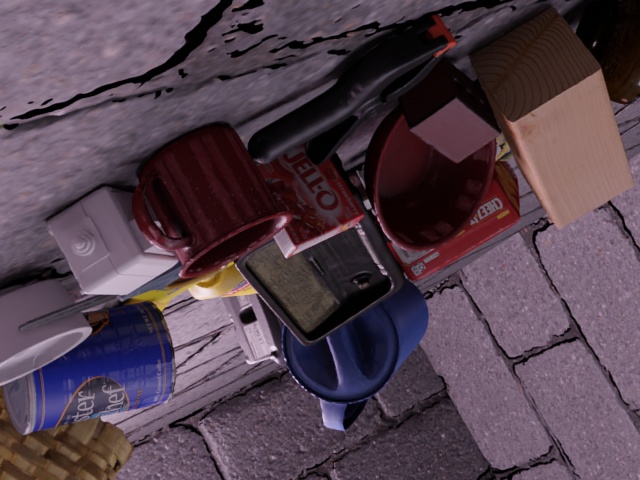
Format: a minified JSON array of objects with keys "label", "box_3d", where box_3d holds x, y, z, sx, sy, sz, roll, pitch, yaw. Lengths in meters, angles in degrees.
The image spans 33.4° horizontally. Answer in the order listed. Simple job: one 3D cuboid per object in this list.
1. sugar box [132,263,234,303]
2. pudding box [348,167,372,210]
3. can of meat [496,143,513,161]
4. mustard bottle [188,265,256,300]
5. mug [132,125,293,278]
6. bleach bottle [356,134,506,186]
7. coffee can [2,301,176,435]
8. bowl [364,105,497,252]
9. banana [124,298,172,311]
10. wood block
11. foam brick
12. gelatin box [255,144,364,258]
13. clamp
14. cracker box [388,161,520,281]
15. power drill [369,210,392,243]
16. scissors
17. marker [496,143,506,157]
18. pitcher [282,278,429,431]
[{"label":"sugar box","box_3d":[-0.140,0.016,0.966,0.093,0.048,0.176,-30,173,7]},{"label":"pudding box","box_3d":[0.056,-0.060,1.193,0.113,0.039,0.090,-25,173,-11]},{"label":"can of meat","box_3d":[0.188,-0.118,1.226,0.083,0.057,0.102,-23,168,-27]},{"label":"mustard bottle","box_3d":[-0.093,0.028,1.146,0.096,0.058,0.191,-29,171,16]},{"label":"mug","box_3d":[-0.087,-0.027,0.768,0.117,0.081,0.093,-21,167,-46]},{"label":"bleach bottle","box_3d":[0.155,-0.117,1.112,0.251,0.068,0.102,-28,168,2]},{"label":"coffee can","box_3d":[-0.220,0.118,1.006,0.140,0.103,0.103,-8,162,-29]},{"label":"bowl","box_3d":[0.094,-0.073,1.015,0.161,0.162,0.055,-24,-148,-33]},{"label":"banana","box_3d":[-0.206,0.085,1.197,0.069,0.037,0.198,-45,-179,-28]},{"label":"wood block","box_3d":[0.224,-0.109,1.015,0.091,0.090,0.206,-31,145,8]},{"label":"foam brick","box_3d":[0.111,-0.112,0.924,0.051,0.053,0.078,-34,142,25]},{"label":"gelatin box","box_3d":[-0.017,-0.040,0.898,0.073,0.089,0.030,-25,168,-28]},{"label":"clamp","box_3d":[0.023,-0.108,0.809,0.172,0.039,0.120,-41,173,29]},{"label":"cracker box","box_3d":[0.181,-0.039,1.422,0.164,0.072,0.213,-32,-171,17]},{"label":"power drill","box_3d":[0.081,-0.021,1.284,0.188,0.057,0.184,-20,-170,29]},{"label":"scissors","box_3d":[-0.140,0.029,0.864,0.096,0.016,0.201,-39,165,37]},{"label":"marker","box_3d":[0.214,-0.138,1.168,0.121,0.020,0.020,-54,176,-12]},{"label":"pitcher","box_3d":[0.052,0.115,1.263,0.149,0.145,0.242,-40,172,16]}]
